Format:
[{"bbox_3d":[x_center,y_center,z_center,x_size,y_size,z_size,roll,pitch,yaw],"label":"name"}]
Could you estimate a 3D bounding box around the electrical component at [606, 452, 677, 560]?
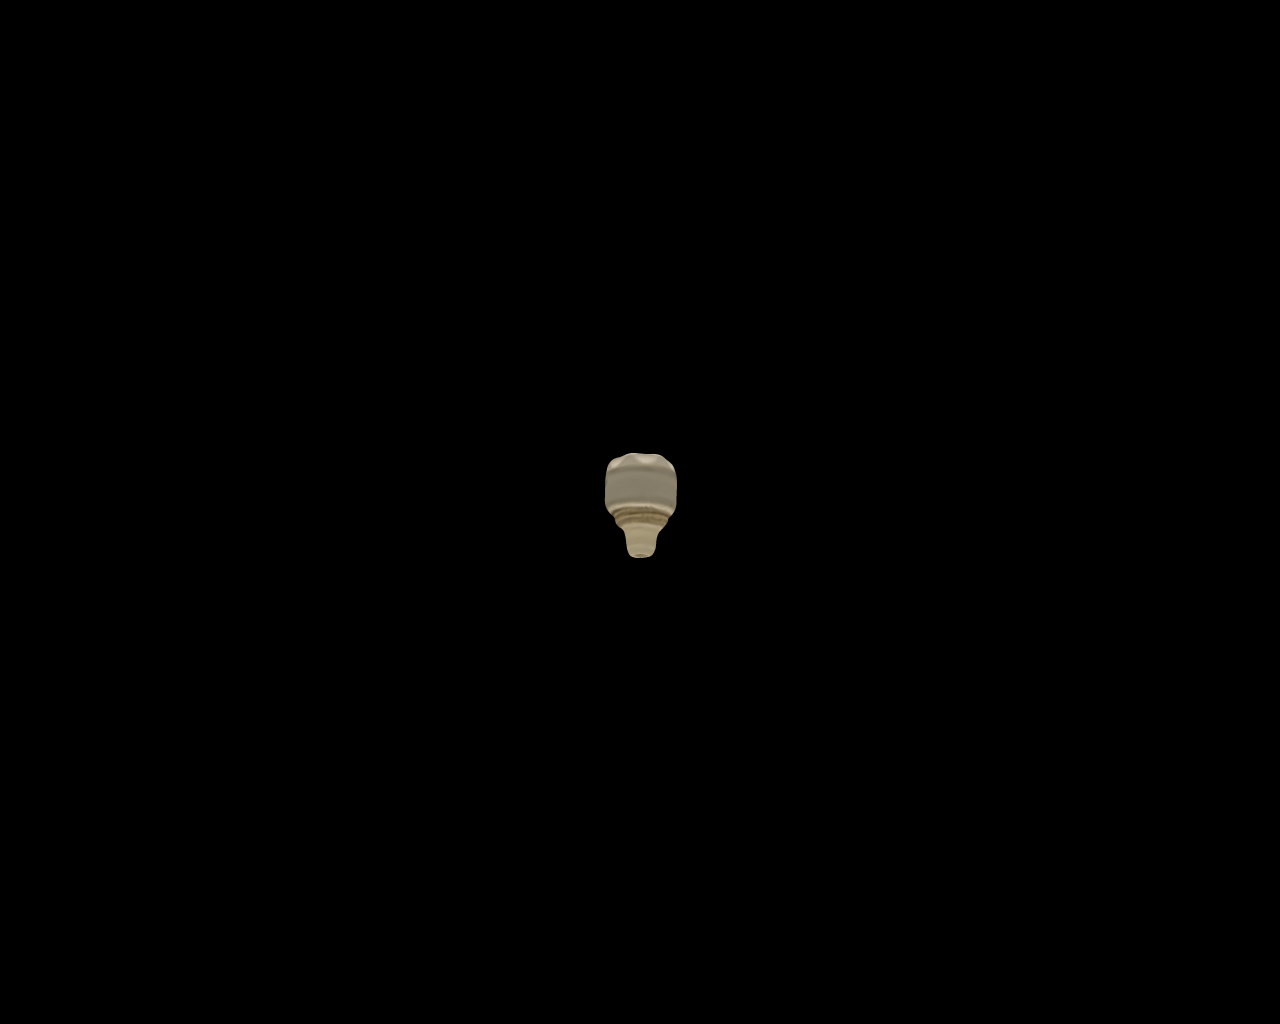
[{"bbox_3d":[0.001,-0.003,0.650,0.043,0.062,0.043,0,-14,0],"label":"electrical component"}]
